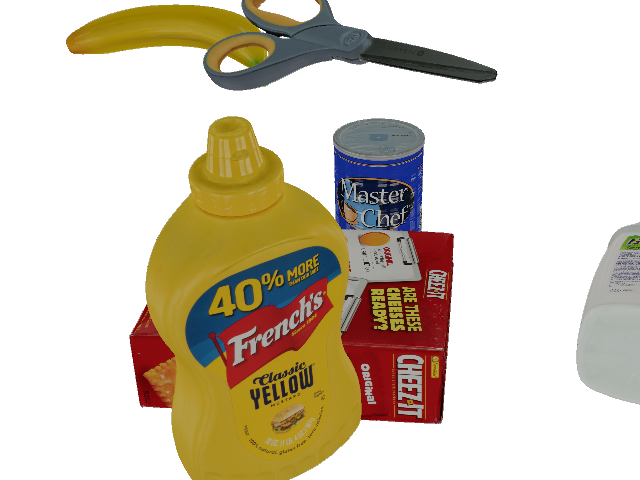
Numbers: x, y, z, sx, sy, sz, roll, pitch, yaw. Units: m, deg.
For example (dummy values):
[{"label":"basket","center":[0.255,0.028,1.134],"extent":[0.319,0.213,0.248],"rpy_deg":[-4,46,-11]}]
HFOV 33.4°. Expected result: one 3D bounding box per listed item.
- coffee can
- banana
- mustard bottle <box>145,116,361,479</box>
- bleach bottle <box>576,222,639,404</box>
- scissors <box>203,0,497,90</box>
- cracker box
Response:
[{"label":"coffee can","center":[0.067,-0.056,1.224],"extent":[0.103,0.140,0.103],"rpy_deg":[-1,29,1]},{"label":"banana","center":[-0.127,-0.182,0.947],"extent":[0.198,0.037,0.069],"rpy_deg":[10,47,17]},{"label":"mustard bottle","center":[-0.031,0.029,0.500],"extent":[0.096,0.192,0.058],"rpy_deg":[-20,38,-20]},{"label":"bleach bottle","center":[0.244,0.035,0.747],"extent":[0.103,0.068,0.250],"rpy_deg":[9,20,19]},{"label":"scissors","center":[0.002,-0.102,0.613],"extent":[0.202,0.096,0.016],"rpy_deg":[41,-11,45]},{"label":"cracker box","center":[-0.012,0.057,0.785],"extent":[0.214,0.072,0.164],"rpy_deg":[2,29,9]}]
